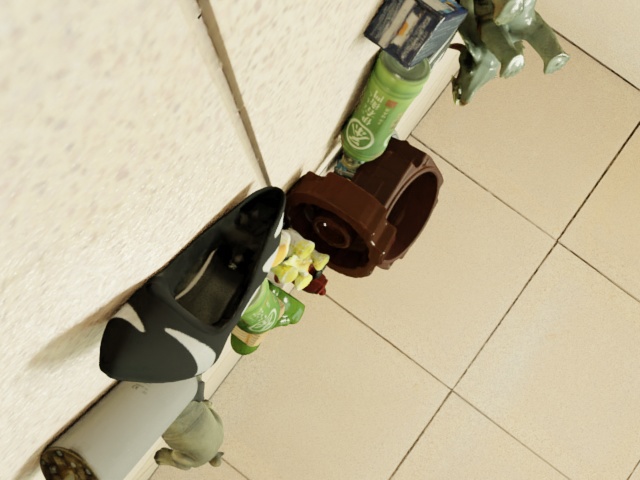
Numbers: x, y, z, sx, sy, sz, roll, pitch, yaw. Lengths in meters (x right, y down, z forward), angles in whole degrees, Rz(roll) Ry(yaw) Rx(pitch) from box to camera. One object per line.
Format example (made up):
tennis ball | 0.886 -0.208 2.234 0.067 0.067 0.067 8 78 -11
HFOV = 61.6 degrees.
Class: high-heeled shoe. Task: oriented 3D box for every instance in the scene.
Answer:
high-heeled shoe | -0.088 0.023 0.456 0.145 0.086 0.249 -58 180 10

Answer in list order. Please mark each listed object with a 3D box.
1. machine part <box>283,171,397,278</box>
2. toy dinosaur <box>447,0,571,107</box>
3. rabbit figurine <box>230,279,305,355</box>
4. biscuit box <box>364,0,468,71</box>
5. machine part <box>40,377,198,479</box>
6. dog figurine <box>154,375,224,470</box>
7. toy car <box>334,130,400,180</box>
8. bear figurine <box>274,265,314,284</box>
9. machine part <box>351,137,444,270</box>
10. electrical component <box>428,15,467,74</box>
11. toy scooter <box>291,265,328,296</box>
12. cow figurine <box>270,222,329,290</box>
machine part | 0.024 -0.022 0.770 0.056 0.179 0.179 -55 178 -27
toy dinosaur | 0.245 -0.344 0.719 0.131 0.192 0.404 -24 148 -1
rabbit figurine | -0.127 0.177 1.148 0.170 0.121 0.159 -55 170 -4
biscuit box | 0.113 -0.243 0.601 0.062 0.059 0.203 -54 177 31
machine part | -0.207 0.194 0.578 0.079 0.079 0.243 -55 176 31
dog figurine | -0.188 0.258 0.784 0.190 0.172 0.121 -46 -165 52
toy car | 0.094 -0.163 0.982 0.161 0.109 0.102 -31 137 -52
bear figurine | -0.006 -0.004 0.974 0.196 0.132 0.120 -56 149 -30
machine part | 0.120 -0.056 0.918 0.201 0.087 0.201 -58 153 1
electrical component | 0.138 -0.263 0.771 0.115 0.058 0.134 -50 176 -18
toy scooter | -0.031 0.065 1.204 0.075 0.135 0.183 -49 174 -30
cow figurine | -0.057 0.007 0.727 0.068 0.098 0.167 -50 158 0
